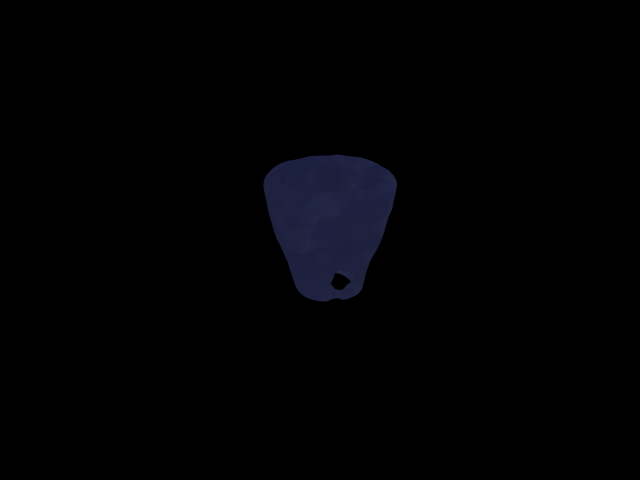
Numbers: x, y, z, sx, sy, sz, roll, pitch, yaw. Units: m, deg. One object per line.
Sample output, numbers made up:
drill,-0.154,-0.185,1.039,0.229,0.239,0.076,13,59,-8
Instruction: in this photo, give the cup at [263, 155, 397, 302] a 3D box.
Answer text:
cup,0.004,0.001,0.400,0.091,0.095,0.118,7,27,14
